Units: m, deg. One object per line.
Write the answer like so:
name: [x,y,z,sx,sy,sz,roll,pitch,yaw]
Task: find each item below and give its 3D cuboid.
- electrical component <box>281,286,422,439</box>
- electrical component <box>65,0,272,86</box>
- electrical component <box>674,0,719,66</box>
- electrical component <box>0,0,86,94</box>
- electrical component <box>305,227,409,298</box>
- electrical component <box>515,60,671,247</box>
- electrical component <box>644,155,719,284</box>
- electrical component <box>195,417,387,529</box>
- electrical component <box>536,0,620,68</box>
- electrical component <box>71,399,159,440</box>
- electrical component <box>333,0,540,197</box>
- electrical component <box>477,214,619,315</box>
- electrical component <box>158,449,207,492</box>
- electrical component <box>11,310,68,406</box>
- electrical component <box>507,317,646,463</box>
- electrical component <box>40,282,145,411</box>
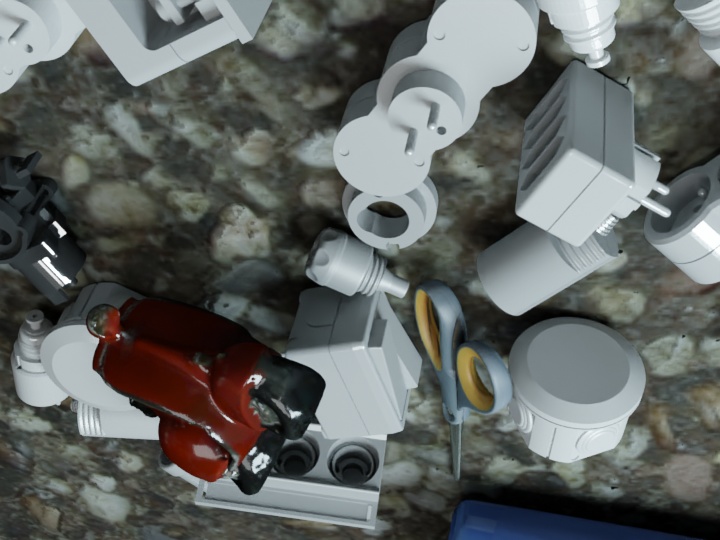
electrical component: [0.001,0.061,0.681,0.061,0.061,0.096,-9,128,20]
electrical component: [-0.072,-0.166,0.414,0.060,0.186,0.105,-18,124,26]
electrical component: [0.182,-0.113,0.499,0.081,0.043,0.043,37,128,-19]
electrical component: [-0.168,-0.129,0.545,0.138,0.073,0.052,-22,123,28]
electrical component: [0.000,0.000,0.646,0.061,0.035,0.035,23,132,-11]
electrical component: [0.124,-0.051,0.540,0.076,0.083,0.047,27,131,-11]
electrical component: [0.223,-0.036,0.551,0.074,0.052,0.138,37,128,-19]
electrical component: [-0.045,0.138,0.749,0.121,0.078,0.063,7,148,3]
electrical component: [0.103,-0.131,0.504,0.040,0.040,0.078,-10,128,21]
electrical component: [-0.166,0.097,0.764,0.081,0.043,0.043,1,131,12]
electrical component: [0.034,-0.085,0.537,0.052,0.073,0.138,31,130,-14]
electrical component: [0.110,-0.012,0.604,0.043,0.043,0.081,40,127,-21]
electrical component: [-0.119,0.140,0.794,0.040,0.040,0.046,-28,125,32]
electrical component: [-0.221,0.059,0.745,0.040,0.040,0.078,10,132,4]
electrical component: [0.128,0.072,0.650,0.080,0.080,0.051,8,137,6]
electrical component: [-0.167,0.052,0.718,0.080,0.051,0.080,6,132,7]
